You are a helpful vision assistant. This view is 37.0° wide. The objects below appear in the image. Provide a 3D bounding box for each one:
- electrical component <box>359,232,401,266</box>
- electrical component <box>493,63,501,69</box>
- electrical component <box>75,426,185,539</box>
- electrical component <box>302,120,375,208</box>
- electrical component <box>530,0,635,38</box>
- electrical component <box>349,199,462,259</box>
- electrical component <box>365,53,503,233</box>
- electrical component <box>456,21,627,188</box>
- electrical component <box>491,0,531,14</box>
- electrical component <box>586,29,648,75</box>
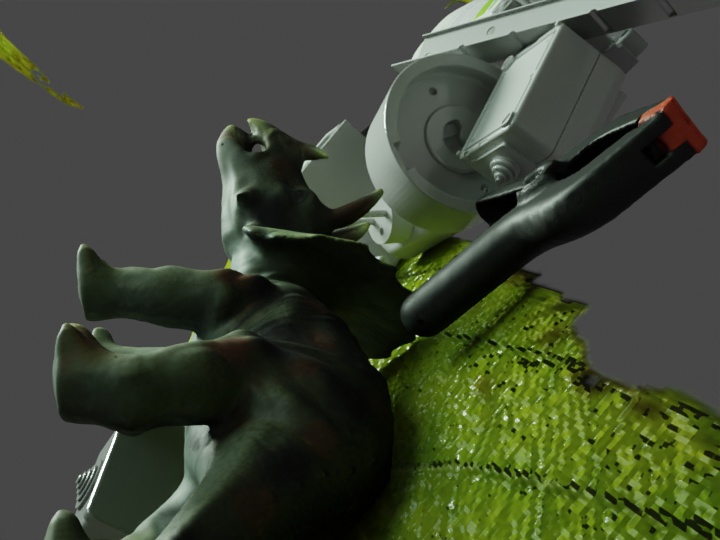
[{"bbox_3d":[0.000,0.000,0.803,0.077,0.043,0.079,-50,10,-10],"label":"electrical component"},{"bbox_3d":[0.110,-0.158,0.920,0.040,0.046,0.040,-46,10,11],"label":"electrical component"},{"bbox_3d":[-0.111,0.136,0.605,0.048,0.100,0.099,-52,17,31],"label":"electrical component"},{"bbox_3d":[-0.035,-0.053,1.019,0.150,0.089,0.062,-51,10,-15],"label":"electrical component"},{"bbox_3d":[0.144,-0.174,0.748,0.047,0.077,0.065,-35,17,53],"label":"electrical component"},{"bbox_3d":[0.031,-0.037,0.741,0.079,0.043,0.077,-5,-13,-27],"label":"electrical component"},{"bbox_3d":[0.055,-0.075,0.684,0.108,0.108,0.060,-54,5,-27],"label":"electrical component"},{"bbox_3d":[0.107,-0.084,0.633,0.096,0.061,0.062,-62,15,-23],"label":"electrical component"},{"bbox_3d":[0.154,-0.222,0.940,0.058,0.057,0.078,-50,10,-6],"label":"electrical component"},{"bbox_3d":[0.141,-0.140,0.693,0.066,0.055,0.048,-45,11,19],"label":"electrical component"}]
